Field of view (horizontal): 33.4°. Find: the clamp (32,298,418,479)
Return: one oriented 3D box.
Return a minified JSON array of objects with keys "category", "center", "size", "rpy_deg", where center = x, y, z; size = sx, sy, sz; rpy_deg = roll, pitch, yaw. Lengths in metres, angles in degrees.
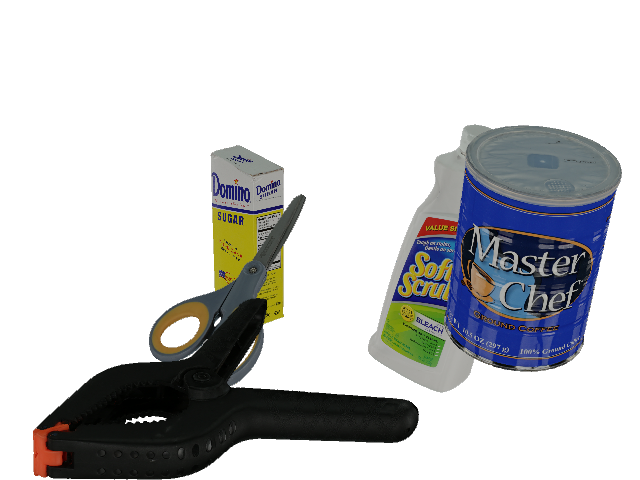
[{"category":"clamp","center":[-0.071,0.089,0.624],"size":[0.209,0.036,0.165],"rpy_deg":[-9,27,-30]}]

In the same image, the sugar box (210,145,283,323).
[{"category":"sugar box","center":[-0.080,-0.005,1.156],"size":[0.048,0.176,0.093],"rpy_deg":[-17,29,-31]}]

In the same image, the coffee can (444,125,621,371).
[{"category":"coffee can","center":[0.144,0.005,0.743],"size":[0.103,0.140,0.103],"rpy_deg":[2,32,-2]}]

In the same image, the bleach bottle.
[{"category":"bleach bottle","center":[0.113,0.012,0.969],"size":[0.103,0.251,0.067],"rpy_deg":[28,35,29]}]

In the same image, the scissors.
[{"category":"scissors","center":[-0.072,0.032,0.836],"size":[0.096,0.016,0.201],"rpy_deg":[1,44,10]}]
